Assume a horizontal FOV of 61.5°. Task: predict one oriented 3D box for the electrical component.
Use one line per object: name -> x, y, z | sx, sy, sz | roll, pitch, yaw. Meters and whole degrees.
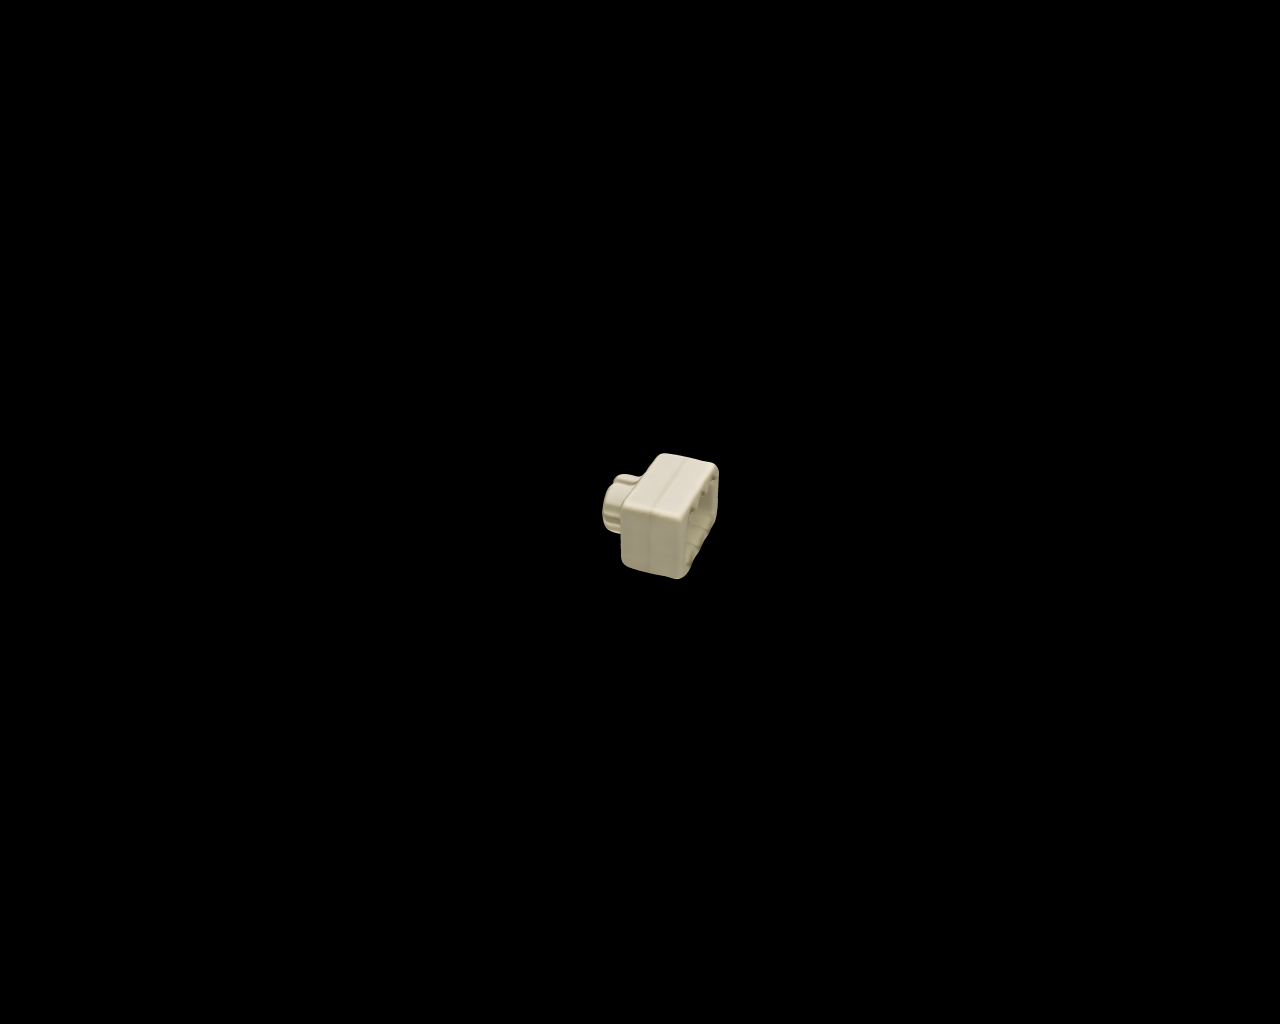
electrical component -> 0.001, -0.003, 0.650 | 0.077, 0.047, 0.066 | 13, 38, 18
